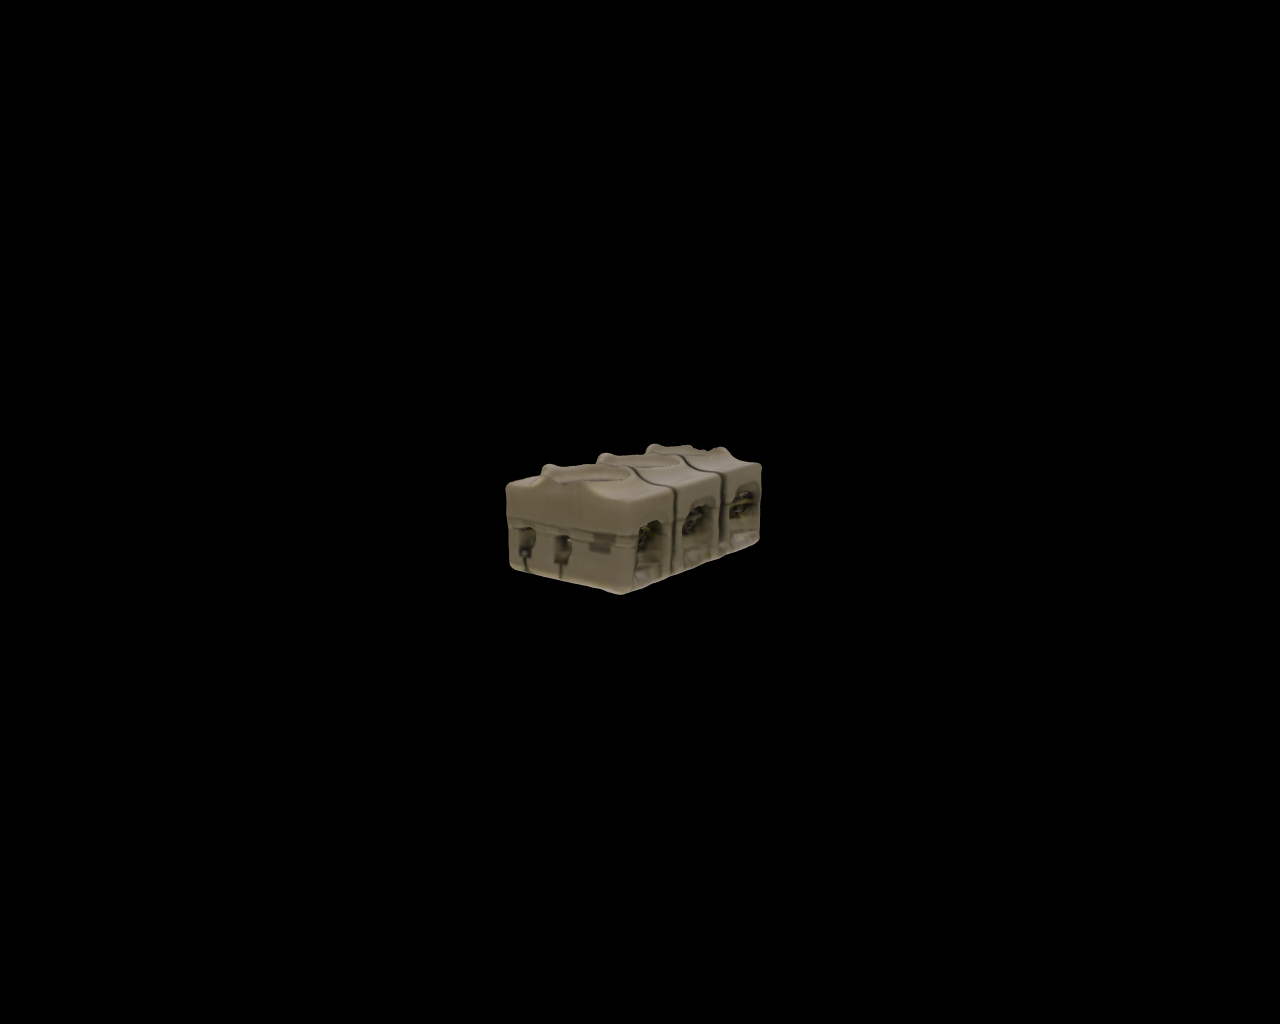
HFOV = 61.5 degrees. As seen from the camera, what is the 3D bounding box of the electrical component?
[{"bbox_3d":[0.001,-0.003,0.650,0.089,0.061,0.150,8,14,35],"label":"electrical component"}]
